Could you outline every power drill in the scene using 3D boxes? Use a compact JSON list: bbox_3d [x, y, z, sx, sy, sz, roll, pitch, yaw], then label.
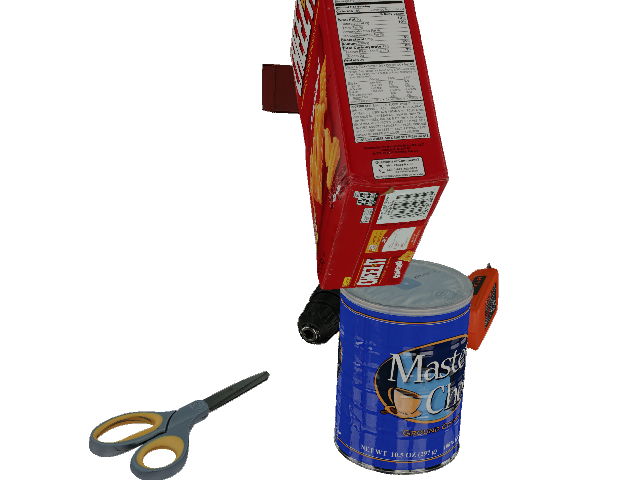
[{"bbox_3d":[0.086,0.066,1.137,0.188,0.057,0.184,9,31,21],"label":"power drill"}]

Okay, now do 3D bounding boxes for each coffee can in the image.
[{"bbox_3d":[0.064,0.097,0.841,0.103,0.140,0.103,2,20,-1],"label":"coffee can"}]

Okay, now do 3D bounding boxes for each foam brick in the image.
[{"bbox_3d":[-0.021,-0.164,1.163,0.078,0.051,0.053,0,11,-18],"label":"foam brick"}]

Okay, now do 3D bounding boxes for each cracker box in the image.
[{"bbox_3d":[0.025,-0.094,0.763,0.072,0.214,0.164,-4,-25,-9],"label":"cracker box"}]

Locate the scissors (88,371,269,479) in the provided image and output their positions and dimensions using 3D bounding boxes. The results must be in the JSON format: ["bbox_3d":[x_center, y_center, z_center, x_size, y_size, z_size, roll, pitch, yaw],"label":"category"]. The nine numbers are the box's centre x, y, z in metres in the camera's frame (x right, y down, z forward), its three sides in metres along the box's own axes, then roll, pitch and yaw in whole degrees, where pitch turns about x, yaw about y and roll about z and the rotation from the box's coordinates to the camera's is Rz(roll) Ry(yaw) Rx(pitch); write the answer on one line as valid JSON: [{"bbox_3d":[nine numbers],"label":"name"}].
[{"bbox_3d":[-0.110,0.169,0.974,0.201,0.016,0.096,-12,33,-32],"label":"scissors"}]
